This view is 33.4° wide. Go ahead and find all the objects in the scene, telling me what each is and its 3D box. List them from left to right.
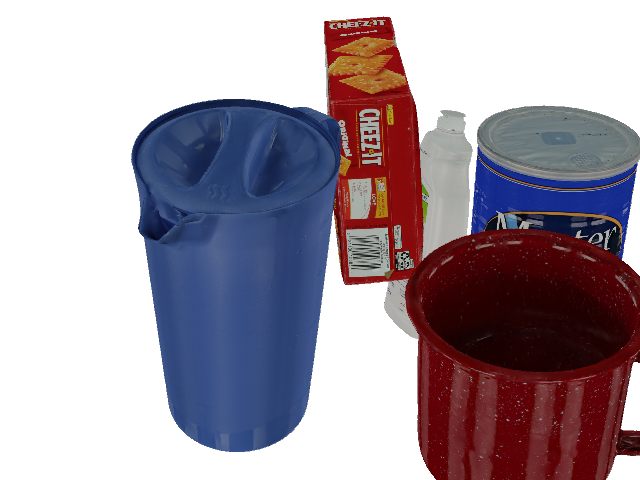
[{"bbox_3d":[-0.051,0.027,0.757,0.149,0.243,0.145,-4,40,-9],"label":"pitcher"},{"bbox_3d":[0.044,-0.085,0.925,0.072,0.164,0.213,-4,28,2],"label":"cracker box"},{"bbox_3d":[0.132,-0.020,1.212,0.068,0.251,0.103,0,21,-23],"label":"bleach bottle"},{"bbox_3d":[0.151,-0.006,0.709,0.103,0.140,0.103,0,29,0],"label":"coffee can"},{"bbox_3d":[0.091,0.056,0.422,0.117,0.081,0.093,7,36,14],"label":"mug"}]
